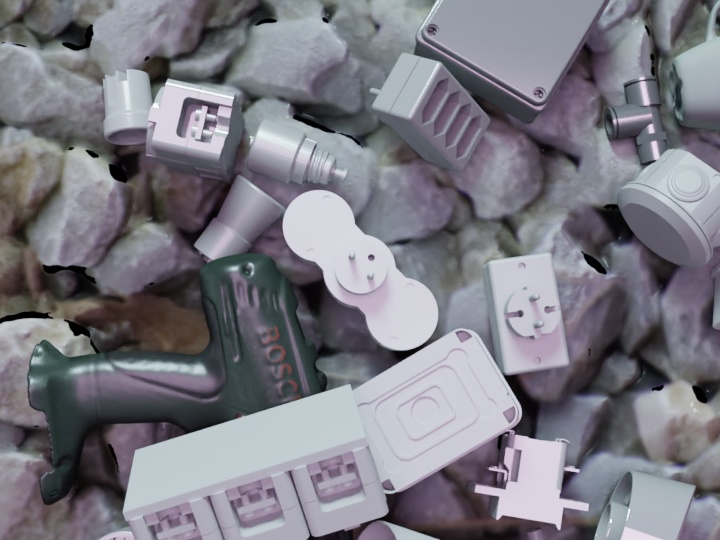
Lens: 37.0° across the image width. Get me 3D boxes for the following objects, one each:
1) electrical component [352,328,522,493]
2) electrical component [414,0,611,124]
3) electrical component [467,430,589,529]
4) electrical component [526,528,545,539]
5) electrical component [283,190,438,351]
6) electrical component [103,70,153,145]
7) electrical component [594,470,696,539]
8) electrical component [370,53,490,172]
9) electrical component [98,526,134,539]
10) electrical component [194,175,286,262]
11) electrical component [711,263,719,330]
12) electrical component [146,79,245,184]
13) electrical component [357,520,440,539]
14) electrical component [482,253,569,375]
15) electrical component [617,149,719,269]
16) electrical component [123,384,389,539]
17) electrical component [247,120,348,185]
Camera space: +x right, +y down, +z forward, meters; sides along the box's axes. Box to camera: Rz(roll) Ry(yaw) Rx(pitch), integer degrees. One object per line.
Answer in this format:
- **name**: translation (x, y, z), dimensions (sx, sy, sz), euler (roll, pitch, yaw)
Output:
- **electrical component**: translation (0.049, 0.099, 0.759), dimensions (0.113, 0.057, 0.078), euler (-31, 79, 5)
- **electrical component**: translation (0.112, -0.183, 0.799), dimensions (0.109, 0.056, 0.108), euler (31, 84, 2)
- **electrical component**: translation (0.122, 0.150, 0.774), dimensions (0.081, 0.042, 0.063), euler (9, 81, -1)
- **electrical component**: translation (0.134, 0.216, 0.772), dimensions (0.035, 0.035, 0.061), euler (-15, 82, -3)
- **electrical component**: translation (0.000, 0.000, 0.769), dimensions (0.052, 0.073, 0.138), euler (-43, 87, -5)
- **electrical component**: translation (-0.171, -0.120, 0.795), dimensions (0.040, 0.040, 0.046), euler (-8, 80, -2)
- **electrical component**: translation (0.199, 0.190, 0.747), dimensions (0.064, 0.099, 0.099), euler (19, 84, 7)
- **electrical component**: translation (0.039, -0.118, 0.787), dimensions (0.076, 0.083, 0.047), euler (24, 83, 39)
- **electrical component**: translation (-0.163, 0.209, 0.758), dimensions (0.055, 0.047, 0.055), euler (0, 85, -2)
- **electrical component**: translation (-0.091, -0.031, 0.787), dimensions (0.044, 0.044, 0.065), euler (37, 89, 2)
- **electrical component**: translation (0.307, 0.017, 0.764), dimensions (0.100, 0.099, 0.048), euler (10, 71, -1)
- **electrical component**: translation (-0.118, -0.098, 0.768), dimensions (0.056, 0.089, 0.050), euler (12, 84, 0)
- **electrical component**: translation (0.026, 0.226, 0.739), dimensions (0.064, 0.099, 0.099), euler (14, 84, -6)
- **electrical component**: translation (0.121, 0.031, 0.768), dimensions (0.047, 0.075, 0.083), euler (-8, 85, -2)
- **electrical component**: translation (0.231, -0.043, 0.778), dimensions (0.080, 0.080, 0.051), euler (45, 80, 3)
- **electrical component**: translation (-0.064, 0.137, 0.681), dimensions (0.150, 0.089, 0.061), euler (-17, 106, -2)
- **electrical component**: translation (-0.047, -0.082, 0.793), dimensions (0.078, 0.040, 0.040), euler (20, 84, 0)
